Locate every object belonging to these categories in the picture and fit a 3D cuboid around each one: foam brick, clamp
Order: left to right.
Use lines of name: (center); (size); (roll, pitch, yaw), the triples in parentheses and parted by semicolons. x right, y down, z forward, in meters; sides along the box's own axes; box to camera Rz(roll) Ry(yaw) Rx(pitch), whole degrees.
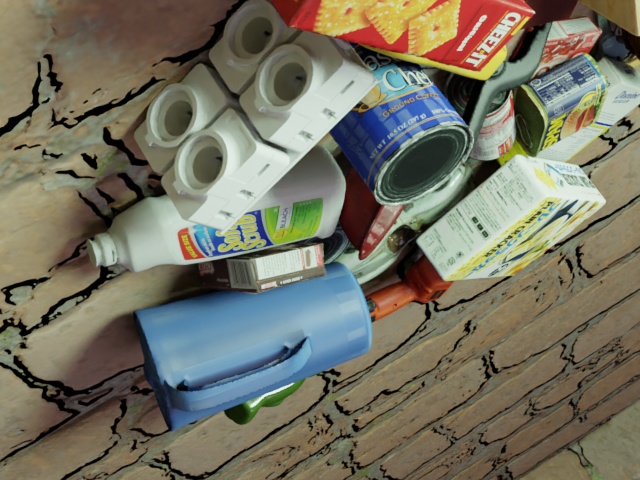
clamp: (0.151, -0.175, 1.038); (0.120, 0.039, 0.171); (45, 81, -22)
foam brick: (0.202, -0.238, 1.005); (0.078, 0.051, 0.053); (-17, 148, -29)

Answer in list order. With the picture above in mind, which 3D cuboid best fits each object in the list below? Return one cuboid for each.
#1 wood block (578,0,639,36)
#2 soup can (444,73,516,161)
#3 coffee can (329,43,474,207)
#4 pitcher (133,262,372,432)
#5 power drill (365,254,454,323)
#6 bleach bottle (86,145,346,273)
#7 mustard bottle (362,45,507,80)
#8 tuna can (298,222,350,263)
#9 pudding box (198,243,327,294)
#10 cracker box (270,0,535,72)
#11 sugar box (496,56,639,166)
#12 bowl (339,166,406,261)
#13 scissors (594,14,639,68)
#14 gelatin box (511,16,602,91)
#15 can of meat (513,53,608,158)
wood block: (0.258, -0.287, 0.888); (0.090, 0.090, 0.206); (-38, 141, -8)
soup can: (0.170, -0.134, 1.122); (0.068, 0.068, 0.102); (-33, 153, -1)
coffee can: (0.056, -0.115, 0.950); (0.102, 0.140, 0.103); (-26, 152, -15)
pitcher: (-0.068, 0.110, 1.141); (0.242, 0.149, 0.145); (-17, 153, -14)
power drill: (0.073, 0.075, 1.339); (0.187, 0.057, 0.184); (-25, 170, -13)
bleach bottle: (-0.101, -0.017, 1.030); (0.250, 0.068, 0.103); (-18, 149, -24)
mustard bottle: (0.073, -0.187, 0.900); (0.191, 0.096, 0.058); (2, 137, -48)
tuna can: (-0.008, 0.001, 1.190); (0.086, 0.034, 0.086); (-26, 152, -15)
pudding box: (-0.061, 0.027, 1.105); (0.089, 0.039, 0.114); (-14, -170, -35)
cracker box: (0.030, -0.206, 0.747); (0.213, 0.164, 0.072); (2, 138, -48)
sugar box: (0.295, -0.139, 1.255); (0.176, 0.048, 0.093); (-43, 153, 30)
bowl: (0.063, -0.061, 1.101); (0.162, 0.055, 0.162); (-56, 171, -14)
scissors: (0.338, -0.231, 1.200); (0.096, 0.016, 0.202); (-27, 154, -8)
gelatin box: (0.248, -0.199, 1.141); (0.089, 0.030, 0.073); (-14, 148, -31)
can of meat: (0.255, -0.145, 1.145); (0.084, 0.057, 0.102); (-28, 159, -8)
